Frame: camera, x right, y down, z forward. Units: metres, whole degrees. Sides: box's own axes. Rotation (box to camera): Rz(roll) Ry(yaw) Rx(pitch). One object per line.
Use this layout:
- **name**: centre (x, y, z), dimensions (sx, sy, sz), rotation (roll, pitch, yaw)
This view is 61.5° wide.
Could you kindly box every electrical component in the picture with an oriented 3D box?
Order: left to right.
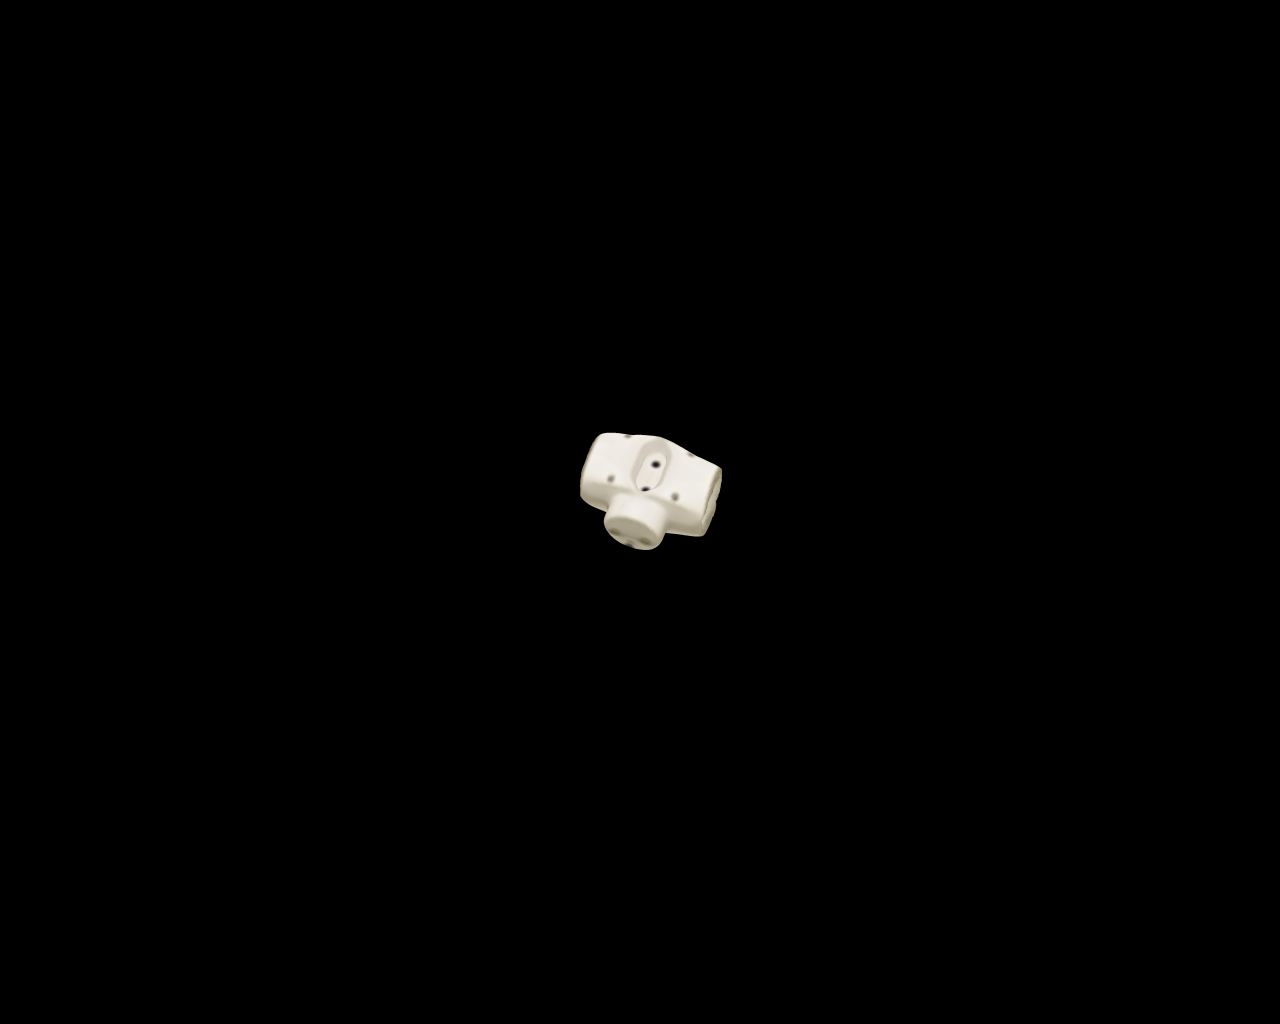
- **electrical component**: centre (0.001, -0.003, 0.650), dimensions (0.077, 0.079, 0.043), rotation (18, -28, 10)
